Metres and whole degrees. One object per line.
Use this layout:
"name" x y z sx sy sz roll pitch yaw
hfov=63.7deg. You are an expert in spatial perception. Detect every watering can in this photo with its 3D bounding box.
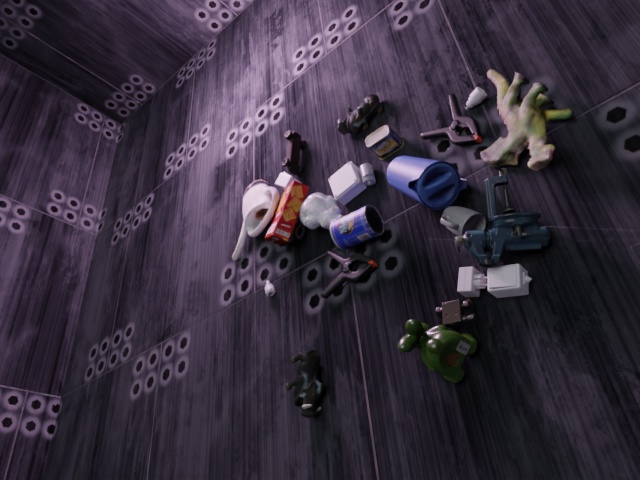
"watering can" -0.267 -0.093 2.040 0.342 0.103 0.230 -48 36 29

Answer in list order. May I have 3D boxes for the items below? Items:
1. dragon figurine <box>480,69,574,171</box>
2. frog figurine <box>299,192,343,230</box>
"dragon figurine" 0.520 -0.316 1.411 0.240 0.121 0.418 -55 31 16
"frog figurine" 0.005 -0.088 1.756 0.138 0.121 0.161 -37 29 -5
